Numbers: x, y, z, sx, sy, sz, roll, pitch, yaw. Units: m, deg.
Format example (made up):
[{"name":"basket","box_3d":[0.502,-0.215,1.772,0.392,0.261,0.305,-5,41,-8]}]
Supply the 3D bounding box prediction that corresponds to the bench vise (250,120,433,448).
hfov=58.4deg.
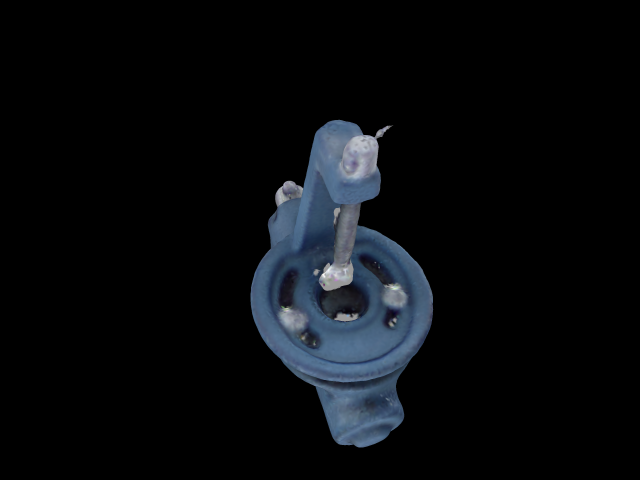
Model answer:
[{"name":"bench vise","box_3d":[-0.006,0.006,0.395,0.122,0.220,0.206,-23,43,-27]}]
